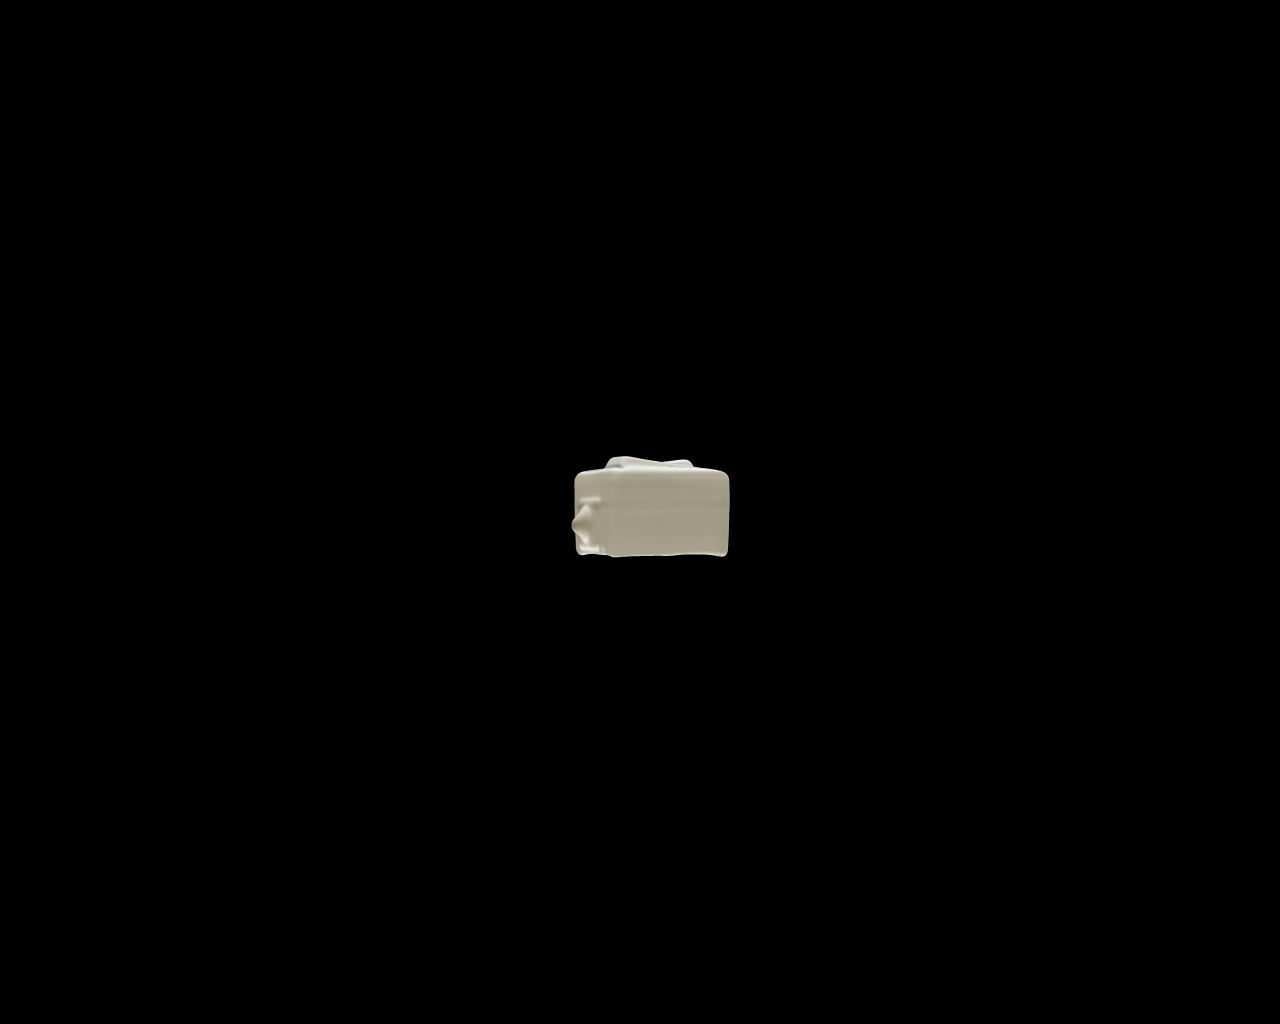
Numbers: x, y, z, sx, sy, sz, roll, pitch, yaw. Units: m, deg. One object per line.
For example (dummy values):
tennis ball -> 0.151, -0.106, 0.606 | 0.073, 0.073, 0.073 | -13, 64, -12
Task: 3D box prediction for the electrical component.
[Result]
electrical component -> 0.001, -0.003, 0.650 | 0.096, 0.061, 0.061 | 0, 0, -25
